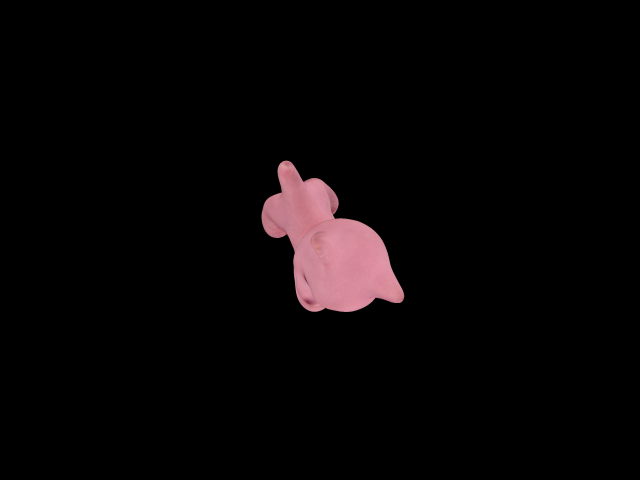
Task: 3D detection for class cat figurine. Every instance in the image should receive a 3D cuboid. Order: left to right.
[{"bbox_3d":[0.004,0.001,0.400,0.067,0.118,0.127,-27,76,-7],"label":"cat figurine"}]
